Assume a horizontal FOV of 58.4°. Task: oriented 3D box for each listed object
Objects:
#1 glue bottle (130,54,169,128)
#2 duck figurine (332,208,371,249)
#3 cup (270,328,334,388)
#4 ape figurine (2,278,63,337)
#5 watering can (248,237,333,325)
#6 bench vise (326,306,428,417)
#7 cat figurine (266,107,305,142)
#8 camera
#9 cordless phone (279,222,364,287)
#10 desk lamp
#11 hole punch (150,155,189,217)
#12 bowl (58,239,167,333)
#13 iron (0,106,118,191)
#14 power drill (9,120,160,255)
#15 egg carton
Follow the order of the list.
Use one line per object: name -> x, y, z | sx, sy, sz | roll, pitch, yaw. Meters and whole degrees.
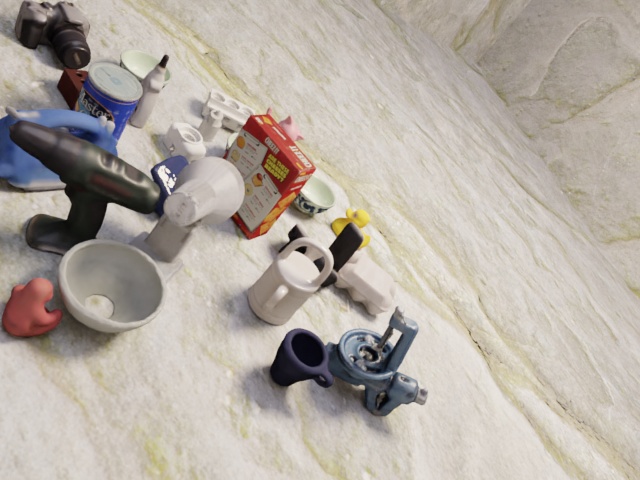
glue bottle -> -0.362, -0.327, 1.230 | 0.037, 0.173, 0.078 | 13, 43, -35
duck figurine -> 0.092, -0.036, 1.434 | 0.104, 0.086, 0.078 | 41, 34, -1
cup -> -0.036, 0.226, 1.009 | 0.117, 0.094, 0.092 | 47, 34, 8
ape figurine -> -0.401, 0.089, 0.803 | 0.078, 0.092, 0.076 | 48, 34, 9
watering can -> -0.048, 0.063, 1.090 | 0.101, 0.193, 0.173 | 28, 36, -19
bench vise -> 0.132, 0.217, 1.073 | 0.208, 0.219, 0.121 | 28, 36, -20
cat figurine -> -0.105, -0.288, 1.491 | 0.127, 0.117, 0.067 | 51, 35, 13
camera -> -0.557, -0.444, 1.233 | 0.144, 0.100, 0.136 | -4, 54, -47
cordless phone -> 0.011, 0.004, 1.221 | 0.147, 0.184, 0.094 | 50, 35, 13
desk lamp -> -0.238, -0.030, 0.987 | 0.118, 0.213, 0.203 | 38, 34, -5
hole punch -> -0.284, -0.103, 1.132 | 0.101, 0.091, 0.109 | 43, 34, 2
bowl -> -0.331, 0.083, 0.895 | 0.168, 0.074, 0.167 | 26, 37, -21
iron -> -0.448, -0.177, 1.008 | 0.259, 0.141, 0.118 | -14, 62, -51
power drill -> -0.381, -0.069, 0.894 | 0.230, 0.208, 0.075 | 17, 41, -32
egg carton -> 0.105, 0.099, 1.312 | 0.150, 0.069, 0.107 | 38, 34, -5
